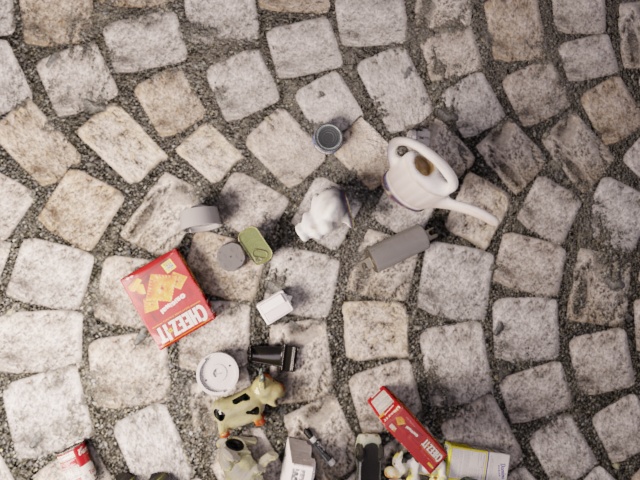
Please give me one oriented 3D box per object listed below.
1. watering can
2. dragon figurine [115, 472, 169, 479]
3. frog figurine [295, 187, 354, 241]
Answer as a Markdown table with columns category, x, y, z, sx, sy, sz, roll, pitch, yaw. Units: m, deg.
| category | x | y | z | sx | sy | sz | roll | pitch | yaw |
| --- | --- | --- | --- | --- | --- | --- | --- | --- | --- |
| watering can | 0.301 | -0.133 | 1.387 | 0.347 | 0.221 | 0.105 | 44 | 65 | -2 |
| dragon figurine | -0.449 | 0.729 | 1.293 | 0.410 | 0.123 | 0.240 | 5 | 102 | -4 |
| frog figurine | 0.004 | -0.070 | 1.399 | 0.159 | 0.120 | 0.140 | -15 | 55 | 1 |
